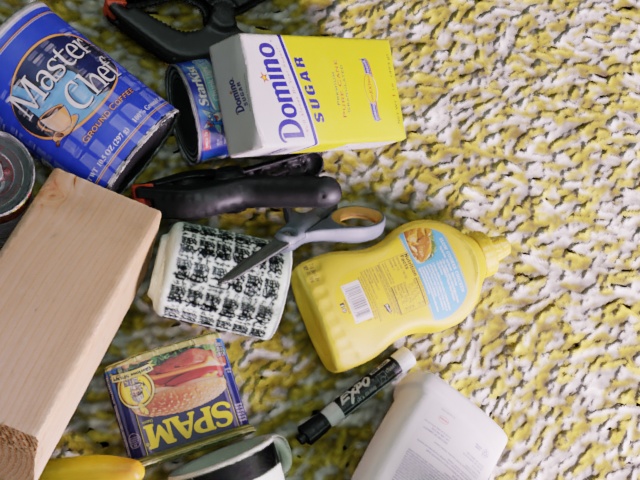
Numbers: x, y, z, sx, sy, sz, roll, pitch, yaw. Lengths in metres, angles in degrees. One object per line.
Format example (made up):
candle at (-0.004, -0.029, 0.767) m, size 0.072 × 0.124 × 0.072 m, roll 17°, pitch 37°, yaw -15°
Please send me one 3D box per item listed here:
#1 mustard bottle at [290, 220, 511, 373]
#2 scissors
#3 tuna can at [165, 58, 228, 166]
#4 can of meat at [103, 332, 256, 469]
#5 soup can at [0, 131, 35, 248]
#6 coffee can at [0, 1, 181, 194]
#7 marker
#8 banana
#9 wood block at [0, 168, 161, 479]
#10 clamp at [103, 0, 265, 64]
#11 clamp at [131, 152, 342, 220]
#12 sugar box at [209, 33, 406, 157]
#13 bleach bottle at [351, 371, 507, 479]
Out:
mustard bottle at (0.078, 0.035, 0.904) m, size 0.191 × 0.058 × 0.096 m, roll -20°, pitch 82°, yaw -17°
scissors at (-0.006, 0.001, 0.841) m, size 0.096 × 0.201 × 0.016 m, roll 12°, pitch 116°, yaw 8°
tuna can at (-0.100, -0.106, 0.883) m, size 0.033 × 0.086 × 0.086 m, roll -15°, pitch 80°, yaw -19°
can of meat at (-0.112, 0.127, 0.837) m, size 0.102 × 0.057 × 0.084 m, roll -15°, pitch 78°, yaw -16°
soup can at (-0.253, -0.037, 0.820) m, size 0.068 × 0.102 × 0.068 m, roll 3°, pitch 75°, yaw -13°
coffee can at (-0.197, -0.106, 0.850) m, size 0.140 × 0.103 × 0.102 m, roll 38°, pitch 71°, yaw -2°
marker at (0.029, 0.131, 0.890) m, size 0.121 × 0.020 × 0.020 m, roll -35°, pitch 86°, yaw -19°
banana at (-0.229, 0.188, 0.785) m, size 0.197 × 0.070 × 0.037 m, roll -9°, pitch 91°, yaw -13°
wood block at (-0.201, 0.061, 0.776) m, size 0.091 × 0.090 × 0.206 m, roll 22°, pitch 51°, yaw -1°
clamp at (-0.082, -0.201, 0.938) m, size 0.209 × 0.036 × 0.164 m, roll 11°, pitch 73°, yaw -14°
clamp at (-0.064, -0.040, 0.866) m, size 0.171 × 0.120 × 0.039 m, roll -13°, pitch 103°, yaw -13°
sugar box at (-0.006, -0.120, 0.885) m, size 0.175 × 0.048 × 0.093 m, roll -10°, pitch 88°, yaw -48°
bleach bottle at (0.047, 0.227, 0.822) m, size 0.102 × 0.068 × 0.250 m, roll 39°, pitch 61°, yaw -2°
